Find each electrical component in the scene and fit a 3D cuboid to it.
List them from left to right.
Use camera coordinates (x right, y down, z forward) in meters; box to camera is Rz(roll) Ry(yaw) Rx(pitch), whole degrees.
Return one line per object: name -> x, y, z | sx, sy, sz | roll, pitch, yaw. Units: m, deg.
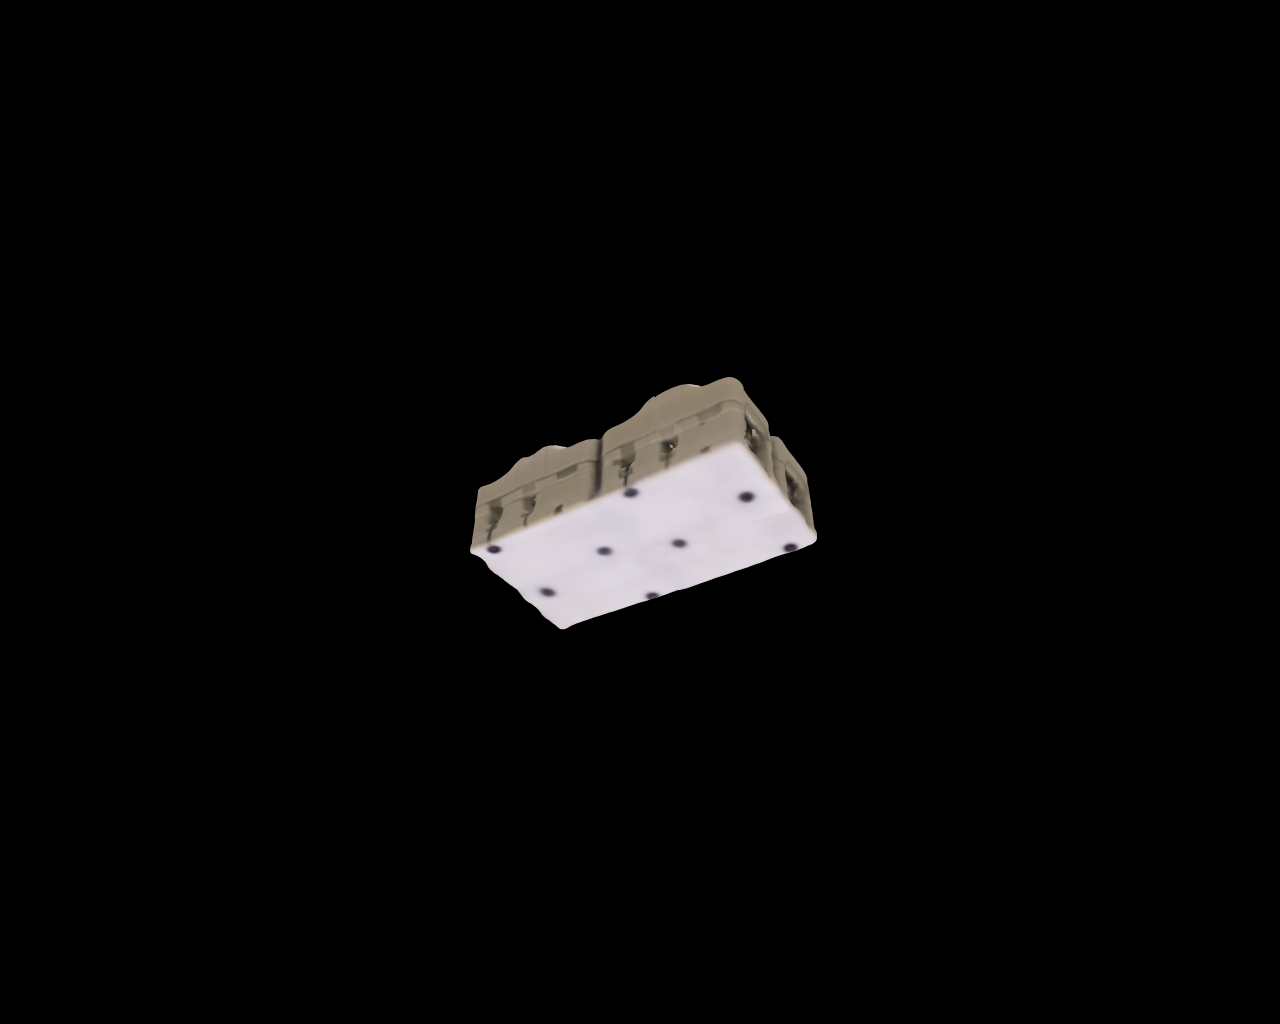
electrical component -> 0.001, -0.003, 0.650 | 0.186, 0.060, 0.105 | -21, -45, 24
